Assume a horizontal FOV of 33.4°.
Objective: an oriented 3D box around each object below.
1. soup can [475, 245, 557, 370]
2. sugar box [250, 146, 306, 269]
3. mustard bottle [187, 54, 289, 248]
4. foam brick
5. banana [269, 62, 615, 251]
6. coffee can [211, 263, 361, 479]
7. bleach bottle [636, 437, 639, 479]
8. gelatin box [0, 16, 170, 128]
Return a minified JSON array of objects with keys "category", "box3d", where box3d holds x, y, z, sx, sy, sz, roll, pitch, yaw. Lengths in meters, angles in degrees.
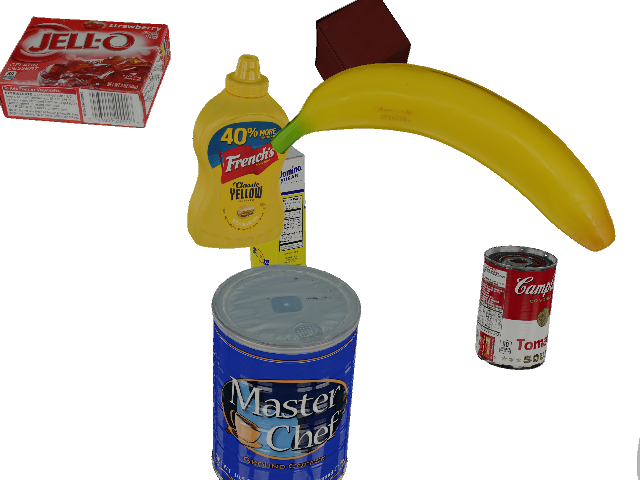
[{"category":"soup can","box3d":[0.184,0.063,1.011,0.068,0.102,0.068,3,16,-1]},{"category":"sugar box","box3d":[-0.053,-0.029,1.260,0.048,0.176,0.093,-14,26,-21]},{"category":"mustard bottle","box3d":[-0.077,-0.088,1.043,0.096,0.192,0.058,-4,29,-21]},{"category":"foam brick","box3d":[0.030,-0.138,0.799,0.053,0.051,0.078,-29,-13,-8]},{"category":"banana","box3d":[0.074,-0.055,0.592,0.198,0.070,0.037,18,16,9]},{"category":"coffee can","box3d":[-0.027,0.102,0.766,0.103,0.140,0.103,3,30,-2]},{"category":"bleach bottle","box3d":[0.282,0.092,0.701,0.103,0.068,0.250,12,24,25]},{"category":"gelatin box","box3d":[-0.142,-0.104,0.646,0.089,0.030,0.073,5,43,5]}]
